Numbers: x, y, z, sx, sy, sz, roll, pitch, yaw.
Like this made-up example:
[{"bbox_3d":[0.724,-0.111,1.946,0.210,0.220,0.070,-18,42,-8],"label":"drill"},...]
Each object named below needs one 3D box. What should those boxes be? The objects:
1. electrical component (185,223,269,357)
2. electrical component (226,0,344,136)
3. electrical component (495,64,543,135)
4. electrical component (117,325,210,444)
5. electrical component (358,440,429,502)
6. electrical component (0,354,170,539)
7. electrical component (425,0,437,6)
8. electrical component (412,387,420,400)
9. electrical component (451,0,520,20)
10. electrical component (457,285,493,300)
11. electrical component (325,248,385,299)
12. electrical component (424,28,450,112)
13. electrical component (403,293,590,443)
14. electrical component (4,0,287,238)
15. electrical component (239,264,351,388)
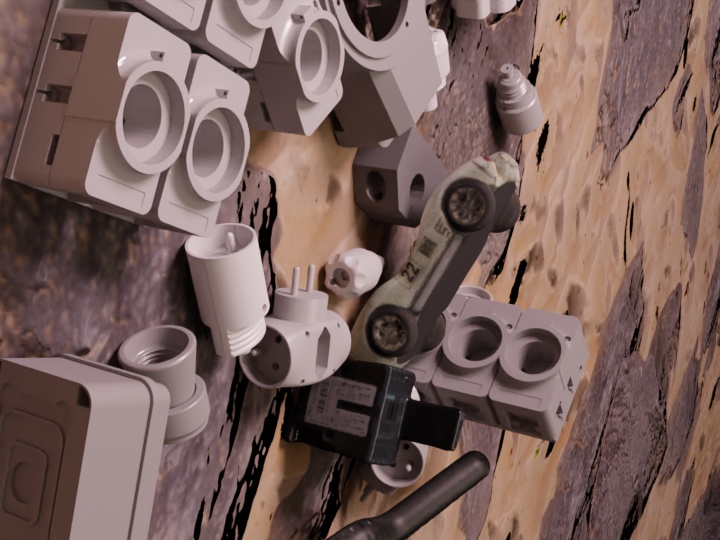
[{"bbox_3d":[-0.079,0.017,0.663,0.043,0.043,0.081,-45,137,-46],"label":"electrical component"},{"bbox_3d":[-0.047,-0.132,0.655,0.050,0.056,0.089,-55,144,-36],"label":"electrical component"},{"bbox_3d":[0.146,-0.161,1.007,0.040,0.040,0.078,-64,148,-26],"label":"electrical component"},{"bbox_3d":[-0.112,0.066,0.620,0.045,0.045,0.055,-44,136,-46],"label":"electrical component"},{"bbox_3d":[0.025,0.159,0.890,0.079,0.043,0.077,-54,179,14],"label":"electrical component"},{"bbox_3d":[-0.147,0.103,0.536,0.057,0.078,0.113,7,94,-58],"label":"electrical component"},{"bbox_3d":[0.037,-0.219,0.794,0.046,0.040,0.040,-2,101,-55],"label":"electrical component"},{"bbox_3d":[0.015,0.110,0.844,0.065,0.044,0.044,-30,127,-31],"label":"electrical component"},{"bbox_3d":[0.104,-0.249,0.885,0.078,0.058,0.057,-49,143,-42],"label":"electrical component"},{"bbox_3d":[0.099,0.047,0.991,0.066,0.048,0.055,-37,138,-50],"label":"electrical component"},{"bbox_3d":[0.000,0.000,0.808,0.061,0.035,0.035,-23,119,-60],"label":"electrical component"},{"bbox_3d":[0.048,-0.153,0.832,0.043,0.043,0.062,-49,141,-42],"label":"electrical component"},{"bbox_3d":[0.102,0.074,0.896,0.089,0.150,0.061,-63,148,-27],"label":"electrical component"},{"bbox_3d":[-0.101,-0.119,0.559,0.105,0.060,0.186,23,80,-61],"label":"electrical component"},{"bbox_3d":[-0.042,0.035,0.736,0.077,0.043,0.079,-11,109,-60],"label":"electrical component"}]
